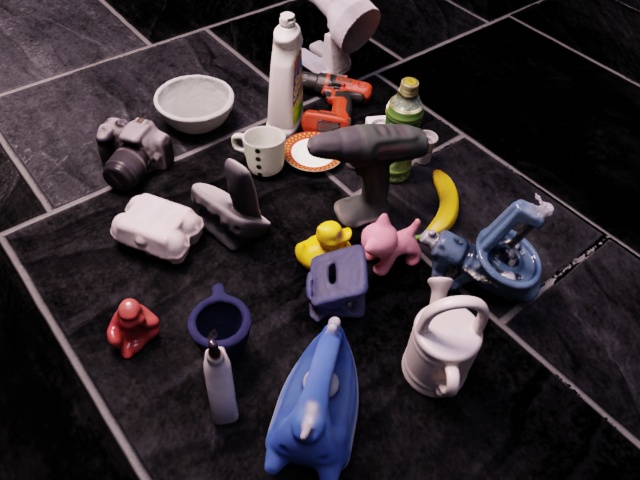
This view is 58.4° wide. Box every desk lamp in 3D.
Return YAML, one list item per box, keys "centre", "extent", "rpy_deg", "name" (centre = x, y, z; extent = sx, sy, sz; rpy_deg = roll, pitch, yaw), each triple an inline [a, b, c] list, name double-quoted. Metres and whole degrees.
- centre: [0.033, -0.490, 1.342]
  extent: [0.118, 0.214, 0.202]
  rpy_deg: [-35, 59, -29]
  name: "desk lamp"

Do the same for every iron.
- centre: [0.002, 0.194, 0.795]
  extent: [0.118, 0.141, 0.258]
  rpy_deg: [11, 49, 5]
  name: "iron"

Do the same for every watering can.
- centre: [0.179, 0.133, 0.826]
  extent: [0.101, 0.194, 0.172]
  rpy_deg: [-15, 52, -16]
  name: "watering can"

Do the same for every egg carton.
- centre: [-0.286, -0.020, 1.007]
  extent: [0.150, 0.069, 0.107]
  rpy_deg: [18, 50, 11]
  name: "egg carton"

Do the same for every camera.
- centre: [-0.376, -0.170, 1.110]
  extent: [0.143, 0.101, 0.137]
  rpy_deg: [15, 50, 9]
  name: "camera"

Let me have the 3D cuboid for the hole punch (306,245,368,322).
- centre: [0.028, 0.069, 0.939]
  extent: [0.101, 0.091, 0.108]
  rpy_deg: [1, 49, -3]
  name: "hole punch"

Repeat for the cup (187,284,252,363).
- centre: [-0.149, 0.134, 0.866]
  extent: [0.092, 0.095, 0.117]
  rpy_deg: [-6, 50, -9]
  name: "cup"

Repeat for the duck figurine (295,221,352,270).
- centre: [0.009, 0.004, 0.997]
  extent: [0.104, 0.086, 0.077]
  rpy_deg: [-7, 50, -10]
  name: "duck figurine"

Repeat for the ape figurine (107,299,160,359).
- centre: [-0.285, 0.124, 0.867]
  extent: [0.078, 0.092, 0.076]
  rpy_deg: [-5, 50, -8]
  name: "ape figurine"

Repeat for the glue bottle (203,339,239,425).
- centre: [-0.137, 0.182, 0.775]
  extent: [0.037, 0.173, 0.078]
  rpy_deg: [-10, 50, -12]
  name: "glue bottle"

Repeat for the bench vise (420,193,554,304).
- centre: [0.272, 0.015, 0.918]
  extent: [0.207, 0.220, 0.121]
  rpy_deg: [2, 49, -2]
  name: "bench vise"

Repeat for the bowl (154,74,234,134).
- centre: [-0.266, -0.279, 1.229]
  extent: [0.167, 0.075, 0.167]
  rpy_deg: [2, 49, -2]
  name: "bowl"

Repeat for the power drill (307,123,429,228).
- centre: [0.080, -0.122, 1.030]
  extent: [0.230, 0.208, 0.075]
  rpy_deg: [-17, 52, -18]
  name: "power drill"

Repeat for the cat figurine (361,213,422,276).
- centre: [0.120, 0.000, 0.988]
  extent: [0.128, 0.118, 0.067]
  rpy_deg: [-19, 53, -19]
  name: "cat figurine"

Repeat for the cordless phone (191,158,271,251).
- centre: [-0.160, -0.086, 0.997]
  extent: [0.147, 0.185, 0.094]
  rpy_deg: [31, 54, 21]
  name: "cordless phone"
